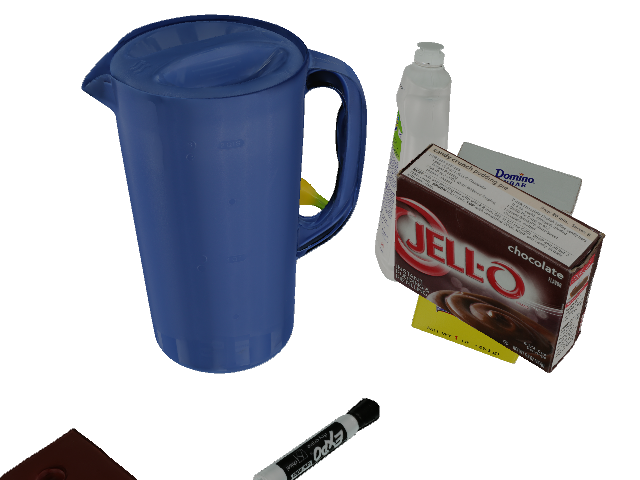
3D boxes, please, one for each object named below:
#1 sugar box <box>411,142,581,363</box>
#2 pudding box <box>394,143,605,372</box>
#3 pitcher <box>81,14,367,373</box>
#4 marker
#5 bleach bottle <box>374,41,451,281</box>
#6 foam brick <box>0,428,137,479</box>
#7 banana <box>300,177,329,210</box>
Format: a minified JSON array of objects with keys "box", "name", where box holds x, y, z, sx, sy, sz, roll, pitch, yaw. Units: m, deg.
[{"box":[0.131,0.014,0.822,0.093,0.048,0.176,19,-41,11],"name":"sugar box"},{"box":[0.094,0.009,0.588,0.114,0.090,0.039,30,57,26],"name":"pudding box"},{"box":[-0.063,-0.028,0.760,0.149,0.243,0.144,25,41,32],"name":"pitcher"},{"box":[0.001,0.144,0.755,0.020,0.020,0.120,0,21,45],"name":"marker"},{"box":[0.106,-0.086,1.154,0.068,0.251,0.102,1,26,-9],"name":"bleach bottle"},{"box":[-0.104,0.134,0.477,0.078,0.051,0.052,28,46,35],"name":"foam brick"},{"box":[-0.084,-0.032,1.033,0.198,0.069,0.037,-12,18,30],"name":"banana"}]
